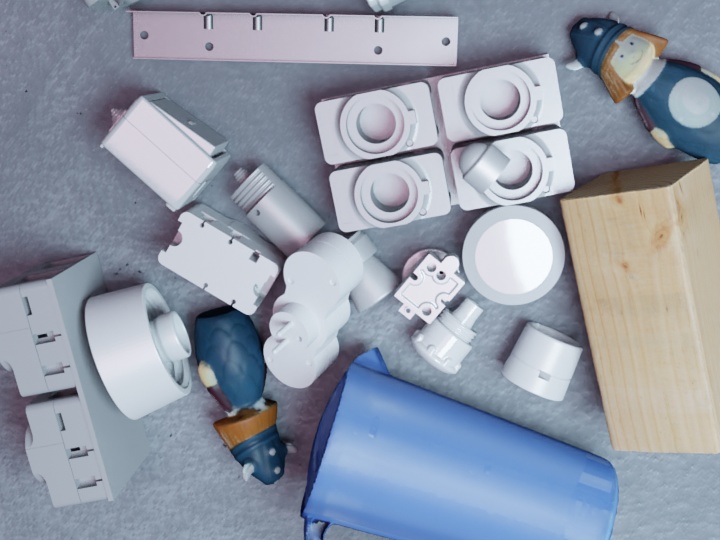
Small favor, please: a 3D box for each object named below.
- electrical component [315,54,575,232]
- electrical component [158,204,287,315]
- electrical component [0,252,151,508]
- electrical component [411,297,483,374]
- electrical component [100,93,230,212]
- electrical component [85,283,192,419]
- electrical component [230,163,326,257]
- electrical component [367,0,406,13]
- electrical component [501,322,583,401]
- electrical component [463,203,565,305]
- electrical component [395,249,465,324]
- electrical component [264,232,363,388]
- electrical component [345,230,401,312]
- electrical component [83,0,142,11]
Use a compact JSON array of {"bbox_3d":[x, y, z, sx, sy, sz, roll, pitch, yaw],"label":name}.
[{"bbox_3d":[0.067,-0.099,0.851,0.186,0.060,0.105,-10,101,8],"label":"electrical component"},{"bbox_3d":[-0.111,-0.011,0.889,0.089,0.055,0.050,31,103,-2],"label":"electrical component"},{"bbox_3d":[-0.242,0.090,0.899,0.060,0.105,0.186,-11,101,8],"label":"electrical component"},{"bbox_3d":[0.076,0.052,0.892,0.048,0.048,0.062,38,96,-3],"label":"electrical component"},{"bbox_3d":[-0.159,-0.104,0.871,0.096,0.061,0.061,42,103,-4],"label":"electrical component"},{"bbox_3d":[-0.175,0.062,0.888,0.060,0.108,0.108,-20,100,3],"label":"electrical component"},{"bbox_3d":[-0.072,-0.052,0.883,0.081,0.043,0.043,45,102,-5],"label":"electrical component"},{"bbox_3d":[0.013,-0.252,0.799,0.056,0.108,0.108,-25,99,7],"label":"electrical component"},{"bbox_3d":[0.151,0.074,0.884,0.055,0.055,0.047,23,100,0],"label":"electrical component"},{"bbox_3d":[0.123,-0.015,0.868,0.080,0.051,0.080,1,102,5],"label":"electrical component"},{"bbox_3d":[0.057,0.010,0.878,0.048,0.055,0.066,39,103,-3],"label":"electrical component"},{"bbox_3d":[-0.047,0.041,0.860,0.052,0.074,0.138,30,129,16],"label":"electrical component"},{"bbox_3d":[0.000,0.000,0.887,0.045,0.045,0.055,-36,96,12],"label":"electrical component"},{"bbox_3d":[-0.182,-0.246,0.848,0.089,0.050,0.055,-31,97,11],"label":"electrical component"}]
